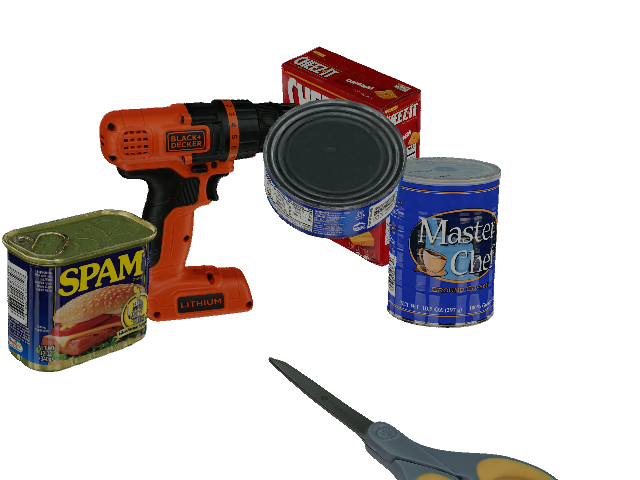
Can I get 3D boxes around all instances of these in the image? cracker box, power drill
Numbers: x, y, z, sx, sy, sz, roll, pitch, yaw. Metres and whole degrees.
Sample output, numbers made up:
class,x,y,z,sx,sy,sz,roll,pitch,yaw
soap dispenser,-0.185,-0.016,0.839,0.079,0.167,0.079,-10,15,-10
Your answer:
class,x,y,z,sx,sy,sz,roll,pitch,yaw
cracker box,0.033,-0.096,1.243,0.072,0.214,0.164,-31,44,-33
power drill,-0.096,-0.029,0.924,0.184,0.188,0.057,-5,20,-18

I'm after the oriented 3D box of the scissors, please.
class,x,y,z,sx,sy,sz,roll,pitch,yaw
scissors,0.054,0.108,0.564,0.096,0.016,0.202,-5,27,-25

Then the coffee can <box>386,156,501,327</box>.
class,x,y,z,sx,sy,sz,roll,pitch,yaw
coffee can,0.115,-0.001,1.005,0.103,0.140,0.103,0,15,0

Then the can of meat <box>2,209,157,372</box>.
class,x,y,z,sx,sy,sz,roll,pitch,yaw
can of meat,-0.163,0.033,0.727,0.058,0.084,0.101,24,28,37

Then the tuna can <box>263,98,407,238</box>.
class,x,y,z,sx,sy,sz,roll,pitch,yaw
tuna can,0.008,-0.043,0.645,0.086,0.086,0.034,0,-36,-2
